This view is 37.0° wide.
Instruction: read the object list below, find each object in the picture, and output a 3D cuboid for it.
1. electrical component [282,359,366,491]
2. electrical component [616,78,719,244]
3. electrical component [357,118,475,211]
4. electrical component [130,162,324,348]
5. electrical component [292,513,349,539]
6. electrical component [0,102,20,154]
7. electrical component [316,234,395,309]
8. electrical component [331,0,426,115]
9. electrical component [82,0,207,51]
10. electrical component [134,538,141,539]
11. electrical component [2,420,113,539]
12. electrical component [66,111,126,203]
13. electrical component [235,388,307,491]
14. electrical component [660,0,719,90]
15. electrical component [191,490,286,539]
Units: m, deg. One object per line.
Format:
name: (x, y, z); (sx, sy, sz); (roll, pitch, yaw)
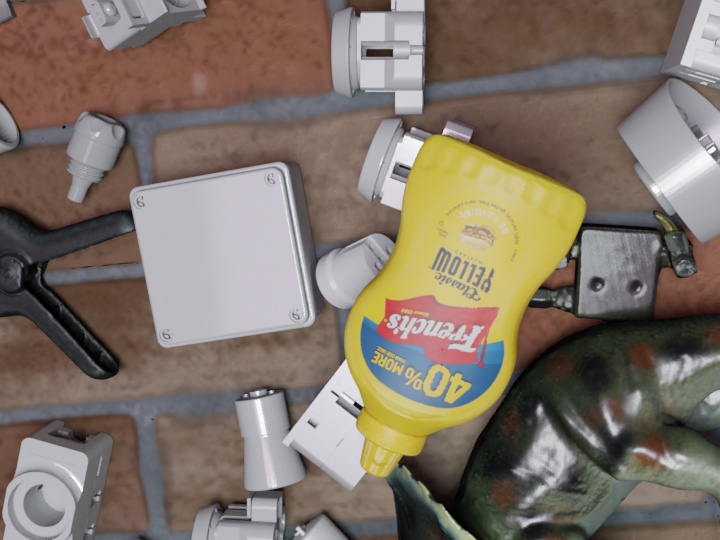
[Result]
electrical component: (0.039, 0.043, 0.686); (0.060, 0.105, 0.186); (38, 101, 2)
electrical component: (0.204, -0.067, 0.654); (0.064, 0.099, 0.099); (-37, 91, 17)
electrical component: (0.034, -0.065, 0.697); (0.057, 0.058, 0.078); (21, 106, 4)
electrical component: (-0.087, -0.011, 0.722); (0.109, 0.056, 0.108); (-9, 96, 9)
electrical component: (-0.018, 0.206, 0.748); (0.040, 0.040, 0.078); (-44, 90, 11)
electrical component: (-0.277, -0.089, 0.748); (0.065, 0.044, 0.044); (-28, 93, 15)
electrical component: (0.000, 0.000, 0.710); (0.046, 0.040, 0.040); (-27, 93, 42)
electrical component: (0.013, -0.139, 0.691); (0.057, 0.058, 0.078); (1, 98, 5)
electrical component: (-0.161, -0.211, 0.702); (0.063, 0.079, 0.121); (-24, 94, 32)
electrical component: (-0.140, 0.224, 0.769); (0.065, 0.044, 0.044); (23, 100, 0)
electrical component: (-0.216, 0.161, 0.763); (0.050, 0.056, 0.089); (14, 99, 6)
electrical component: (-0.186, -0.076, 0.739); (0.035, 0.035, 0.061); (25, 103, 4)
electrical component: (-0.064, 0.115, 0.743); (0.044, 0.044, 0.065); (-11, 91, 9)
electrical component: (0.238, -0.183, 0.635); (0.062, 0.089, 0.150); (18, 99, 6)
electrical component: (-0.084, 0.192, 0.748); (0.057, 0.058, 0.078); (2, 98, 5)
